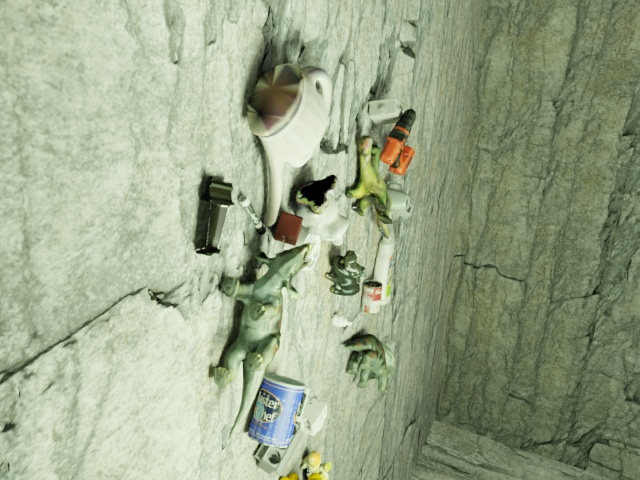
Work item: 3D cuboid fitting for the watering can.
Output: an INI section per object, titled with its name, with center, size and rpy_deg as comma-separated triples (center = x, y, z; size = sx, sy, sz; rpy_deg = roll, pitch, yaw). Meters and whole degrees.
[watering can]
center = -0.070, -0.205, 1.043
size = 0.349, 0.104, 0.222
rpy_deg = -66, 154, -6

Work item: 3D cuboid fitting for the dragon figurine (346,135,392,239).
[dragon figurine]
center = 0.179, -0.183, 1.611
size = 0.403, 0.122, 0.247
rpy_deg = 54, 43, -61

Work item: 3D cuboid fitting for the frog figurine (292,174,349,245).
[frog figurine]
center = 0.004, -0.062, 1.234
size = 0.156, 0.122, 0.141
rpy_deg = 71, 15, -49
